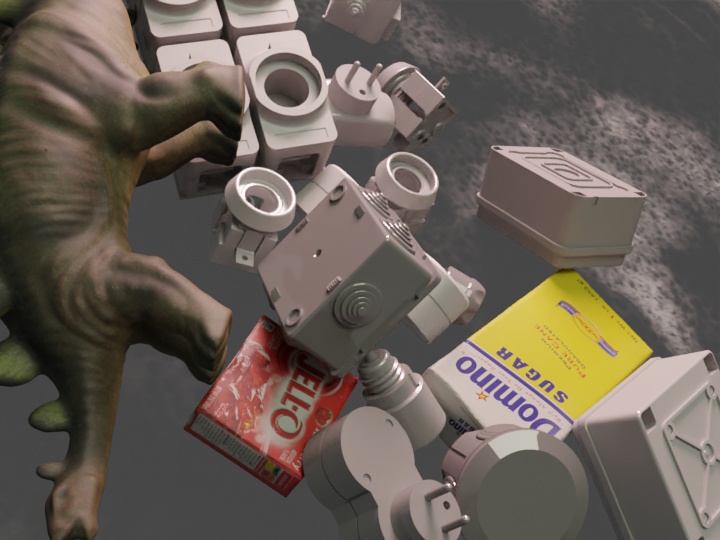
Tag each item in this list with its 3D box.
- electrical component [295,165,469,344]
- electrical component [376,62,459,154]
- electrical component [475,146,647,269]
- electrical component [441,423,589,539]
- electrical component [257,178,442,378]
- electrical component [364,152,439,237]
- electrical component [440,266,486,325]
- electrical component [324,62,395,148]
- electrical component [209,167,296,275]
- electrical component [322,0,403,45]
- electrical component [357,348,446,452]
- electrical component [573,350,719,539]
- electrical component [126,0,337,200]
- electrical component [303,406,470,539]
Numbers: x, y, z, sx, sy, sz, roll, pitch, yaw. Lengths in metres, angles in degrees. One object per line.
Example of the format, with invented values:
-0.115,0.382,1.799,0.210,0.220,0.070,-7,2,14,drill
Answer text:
0.000,0.000,0.725,0.074,0.052,0.138,-43,74,-6,electrical component
0.041,-0.134,0.863,0.055,0.066,0.048,48,10,24,electrical component
0.151,-0.049,0.822,0.078,0.057,0.113,-2,26,-32,electrical component
0.088,0.130,0.631,0.080,0.051,0.080,-1,92,-14,electrical component
-0.011,0.002,0.652,0.048,0.100,0.099,39,11,-34,electrical component
0.026,-0.052,0.782,0.066,0.055,0.048,-11,60,-37,electrical component
0.056,0.012,0.761,0.061,0.035,0.035,31,44,0,electrical component
-0.009,-0.127,0.808,0.077,0.079,0.043,0,55,-31,electrical component
-0.072,-0.034,0.708,0.048,0.055,0.066,15,47,-20,electrical component
0.012,-0.243,0.932,0.061,0.061,0.096,25,45,-11,electrical component
0.021,0.076,0.662,0.078,0.040,0.040,58,39,-21,electrical component
0.206,0.123,0.712,0.109,0.056,0.108,-27,95,-43,electrical component
-0.094,-0.152,0.750,0.105,0.060,0.186,-11,70,-19,electrical component
0.030,0.138,0.587,0.052,0.074,0.138,-20,78,-47,electrical component
